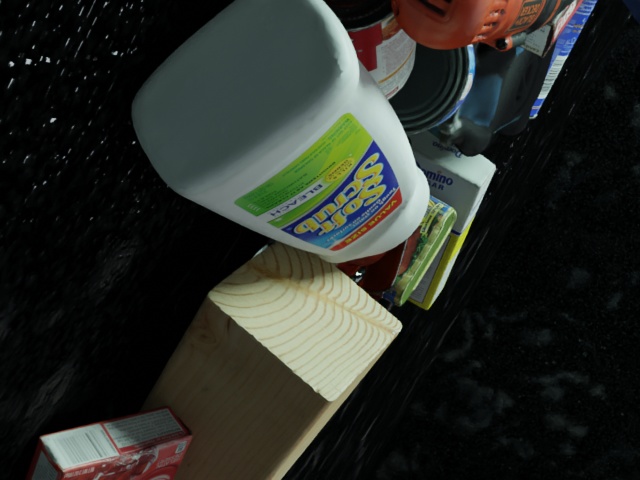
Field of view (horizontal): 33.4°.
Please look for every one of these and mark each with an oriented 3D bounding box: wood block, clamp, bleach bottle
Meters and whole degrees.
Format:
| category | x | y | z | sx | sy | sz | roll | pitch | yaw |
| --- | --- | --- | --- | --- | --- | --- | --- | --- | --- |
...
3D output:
| category | x | y | z | sx | sy | sz | roll | pitch | yaw |
| --- | --- | --- | --- | --- | --- | --- | --- | --- | --- |
| wood block | -0.049 | 0.105 | 0.660 | 0.090 | 0.091 | 0.206 | -39 | 166 | -49 |
| clamp | -0.032 | -0.028 | 0.631 | 0.171 | 0.039 | 0.120 | -46 | 167 | -38 |
| bleach bottle | 0.008 | -0.040 | 0.549 | 0.103 | 0.068 | 0.250 | -36 | 159 | 11 |

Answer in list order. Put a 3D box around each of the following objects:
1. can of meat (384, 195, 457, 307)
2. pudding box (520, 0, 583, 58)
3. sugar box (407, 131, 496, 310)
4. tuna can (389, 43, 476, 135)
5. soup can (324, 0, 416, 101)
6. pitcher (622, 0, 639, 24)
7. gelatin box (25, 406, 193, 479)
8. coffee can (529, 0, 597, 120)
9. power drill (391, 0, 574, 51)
| category | x | y | z | sx | sy | sz | roll | pitch | yaw |
| --- | --- | --- | --- | --- | --- | --- | --- | --- | --- |
| can of meat | 0.059 | -0.003 | 0.930 | 0.102 | 0.084 | 0.057 | -58 | 167 | -5 |
| pudding box | 0.119 | -0.180 | 0.692 | 0.090 | 0.113 | 0.039 | -54 | 162 | -26 |
| sugar box | 0.093 | -0.021 | 1.001 | 0.048 | 0.093 | 0.176 | -48 | 164 | -43 |
| tuna can | 0.052 | -0.109 | 0.662 | 0.086 | 0.086 | 0.033 | -63 | 169 | 15 |
| soup can | 0.016 | -0.115 | 0.546 | 0.068 | 0.068 | 0.102 | -57 | 168 | -11 |
| pitcher | 0.245 | -0.223 | 0.751 | 0.149 | 0.243 | 0.145 | -22 | 145 | 7 |
| gelatin box | -0.122 | 0.136 | 0.601 | 0.089 | 0.030 | 0.073 | -7 | 132 | -45 |
| coffee can | 0.166 | -0.185 | 0.884 | 0.140 | 0.103 | 0.102 | -65 | 166 | 24 |
| power drill | 0.116 | -0.175 | 0.482 | 0.184 | 0.057 | 0.188 | -32 | 152 | -58 |
